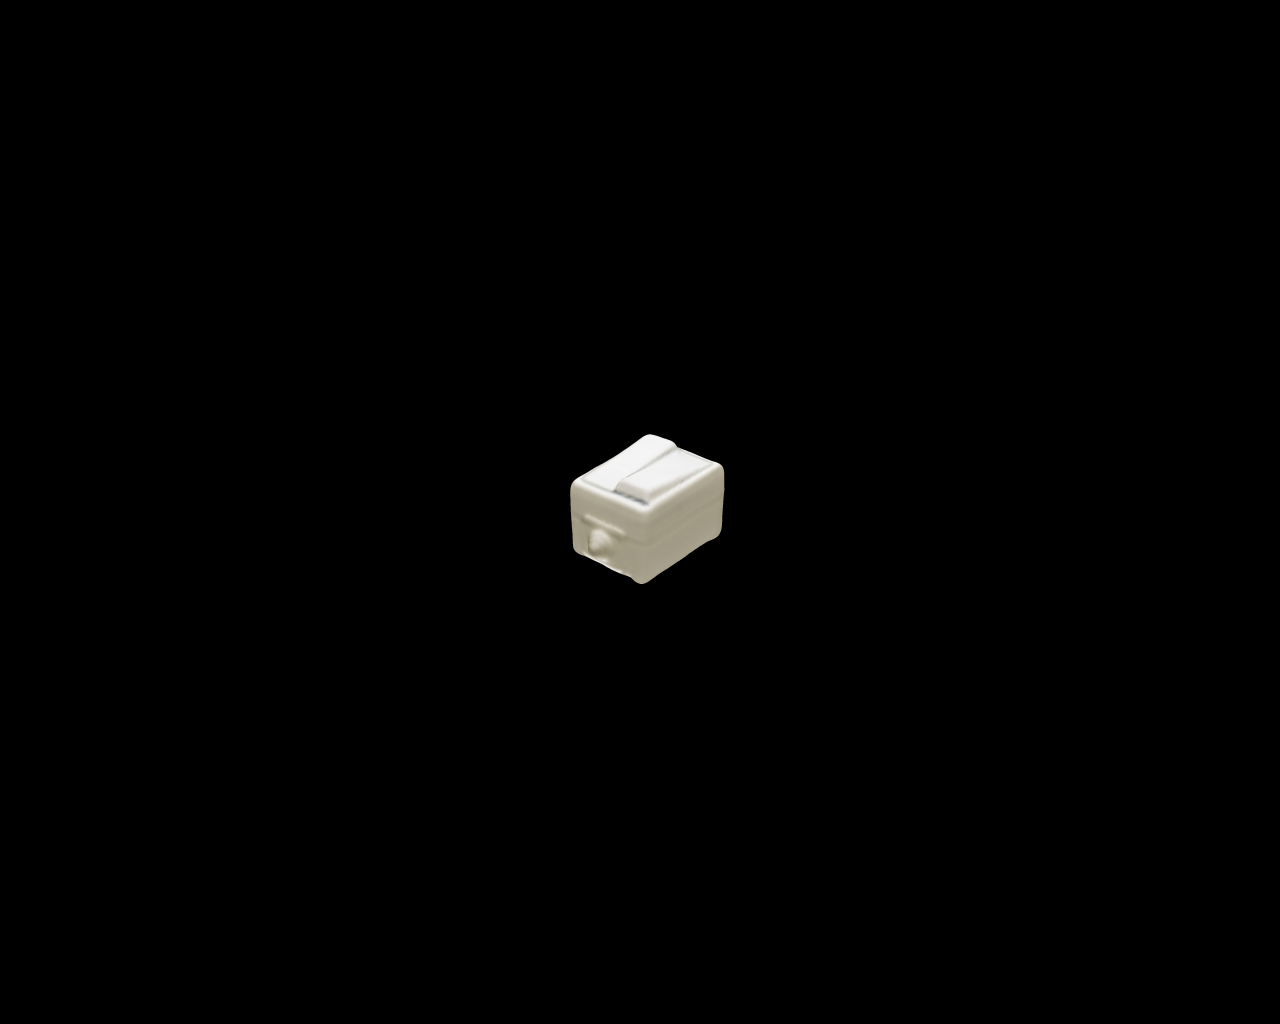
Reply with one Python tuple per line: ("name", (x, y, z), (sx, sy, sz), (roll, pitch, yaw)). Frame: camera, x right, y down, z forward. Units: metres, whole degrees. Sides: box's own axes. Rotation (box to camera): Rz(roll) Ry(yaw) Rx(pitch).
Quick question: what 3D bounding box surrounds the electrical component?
("electrical component", (0.001, -0.003, 0.650), (0.062, 0.061, 0.096), (24, 39, 34))
